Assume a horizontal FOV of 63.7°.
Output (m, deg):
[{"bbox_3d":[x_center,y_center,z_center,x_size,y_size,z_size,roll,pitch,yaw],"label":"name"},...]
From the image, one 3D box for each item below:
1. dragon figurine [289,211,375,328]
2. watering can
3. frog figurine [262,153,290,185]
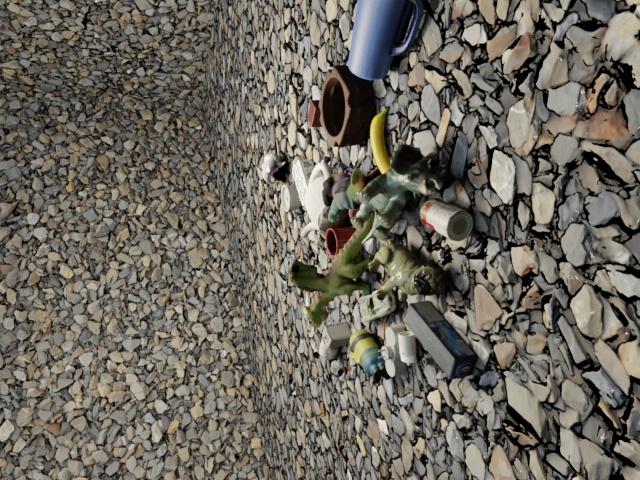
[{"bbox_3d":[0.029,0.092,1.530,0.124,0.243,0.401,-120,29,-55],"label":"dragon figurine"},{"bbox_3d":[0.005,-0.087,1.720,0.229,0.104,0.339,-119,32,-44],"label":"watering can"},{"bbox_3d":[-0.206,-0.313,2.200,0.162,0.123,0.134,45,157,42],"label":"frog figurine"}]
